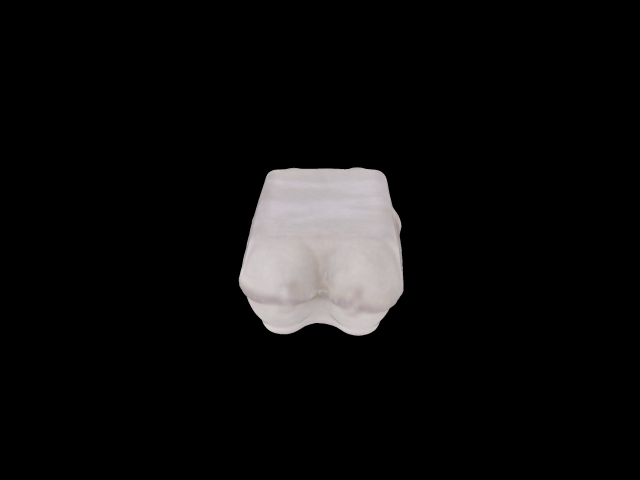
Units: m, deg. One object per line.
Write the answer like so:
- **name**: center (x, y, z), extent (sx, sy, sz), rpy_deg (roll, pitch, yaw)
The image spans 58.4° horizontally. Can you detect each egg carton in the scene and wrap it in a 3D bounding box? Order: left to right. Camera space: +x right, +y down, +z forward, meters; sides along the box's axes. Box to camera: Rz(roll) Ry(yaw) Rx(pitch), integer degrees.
- **egg carton**: center (0.004, 0.001, 0.400), extent (0.107, 0.069, 0.150), rpy_deg (0, 32, 0)
